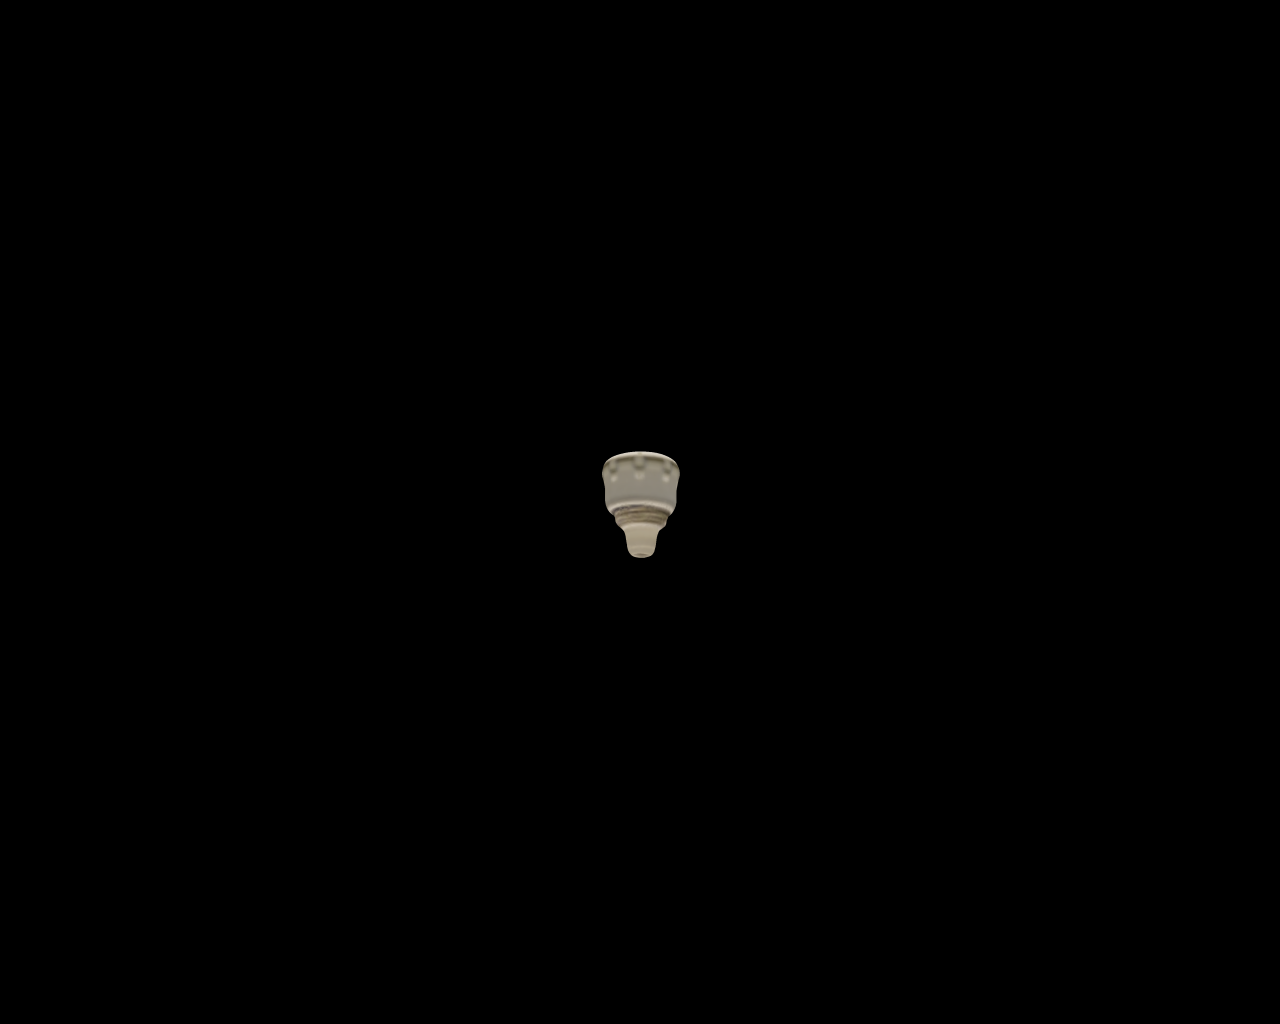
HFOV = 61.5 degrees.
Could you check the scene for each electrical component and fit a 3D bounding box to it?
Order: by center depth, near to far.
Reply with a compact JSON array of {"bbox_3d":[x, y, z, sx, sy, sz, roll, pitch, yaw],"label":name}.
[{"bbox_3d":[0.001,-0.003,0.650,0.048,0.062,0.048,0,-15,0],"label":"electrical component"}]
